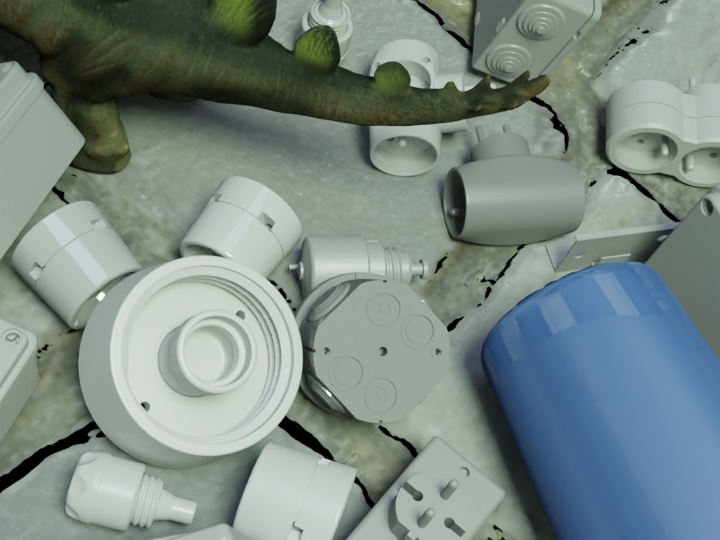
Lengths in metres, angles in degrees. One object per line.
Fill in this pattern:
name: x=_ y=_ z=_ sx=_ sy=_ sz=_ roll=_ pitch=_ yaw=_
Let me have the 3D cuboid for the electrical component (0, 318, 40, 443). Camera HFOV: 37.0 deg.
electrical component: x=-0.230 y=0.062 z=0.521 sx=0.109 sy=0.056 sz=0.108 roll=24 pitch=58 yaw=2

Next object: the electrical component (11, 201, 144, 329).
electrical component: x=-0.150 y=-0.001 z=0.578 sx=0.055 sy=0.055 sz=0.047 roll=-37 pitch=77 yaw=-28

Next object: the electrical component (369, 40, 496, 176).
electrical component: x=0.046 y=-0.104 z=0.677 sx=0.079 sy=0.044 sz=0.077 roll=-4 pitch=59 yaw=10

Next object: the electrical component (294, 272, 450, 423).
electrical component: x=0.005 y=0.041 z=0.573 sx=0.080 sy=0.051 sz=0.080 roll=0 pitch=91 yaw=-16

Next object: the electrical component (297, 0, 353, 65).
electrical component: x=-0.021 y=-0.158 z=0.691 sx=0.035 sy=0.061 sz=0.035 roll=5 pitch=59 yaw=-9

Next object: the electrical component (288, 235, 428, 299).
electrical component: x=0.000 y=0.000 z=0.617 sx=0.078 sy=0.040 sz=0.040 roll=-1 pitch=61 yaw=-13

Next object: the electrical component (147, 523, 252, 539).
electrical component: x=-0.078 y=0.150 z=0.483 sx=0.096 sy=0.061 sz=0.061 roll=-18 pitch=63 yaw=5

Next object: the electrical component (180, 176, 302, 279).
electrical component: x=-0.068 y=-0.017 z=0.604 sx=0.055 sy=0.055 sz=0.047 roll=30 pitch=62 yaw=6

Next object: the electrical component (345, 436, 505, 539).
electrical component: x=0.032 y=0.124 z=0.531 sx=0.047 sy=0.075 sz=0.083 roll=39 pitch=60 yaw=11

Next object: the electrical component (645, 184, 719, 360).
electrical component: x=0.220 y=0.019 z=0.614 sx=0.056 sy=0.108 sz=0.108 roll=-13 pitch=64 yaw=-22

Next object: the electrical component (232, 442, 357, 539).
electrical component: x=-0.033 y=0.117 z=0.534 sx=0.047 sy=0.055 sz=0.055 roll=20 pitch=58 yaw=4

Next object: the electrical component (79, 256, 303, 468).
electrical component: x=-0.081 y=0.044 z=0.540 sx=0.108 sy=0.060 sz=0.108 roll=6 pitch=77 yaw=-25

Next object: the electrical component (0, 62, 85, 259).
electrical component: x=-0.212 y=-0.052 z=0.571 sx=0.078 sy=0.057 sz=0.113 roll=0 pitch=50 yaw=35

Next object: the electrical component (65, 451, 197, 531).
electrical component: x=-0.112 y=0.112 z=0.531 sx=0.061 sy=0.035 sz=0.035 roll=16 pitch=58 yaw=-6

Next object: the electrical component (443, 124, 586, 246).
electrical component: x=0.091 y=-0.058 z=0.669 sx=0.077 sy=0.043 sz=0.079 roll=-3 pitch=61 yaw=-14

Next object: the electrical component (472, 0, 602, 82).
electrical component: x=0.115 y=-0.180 z=0.714 sx=0.048 sy=0.099 sz=0.099 roll=18 pitch=57 yaw=-16

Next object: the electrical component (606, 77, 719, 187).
electrical component: x=0.232 y=-0.099 z=0.718 sx=0.138 sy=0.052 sz=0.073 roll=12 pitch=59 yaw=-5
